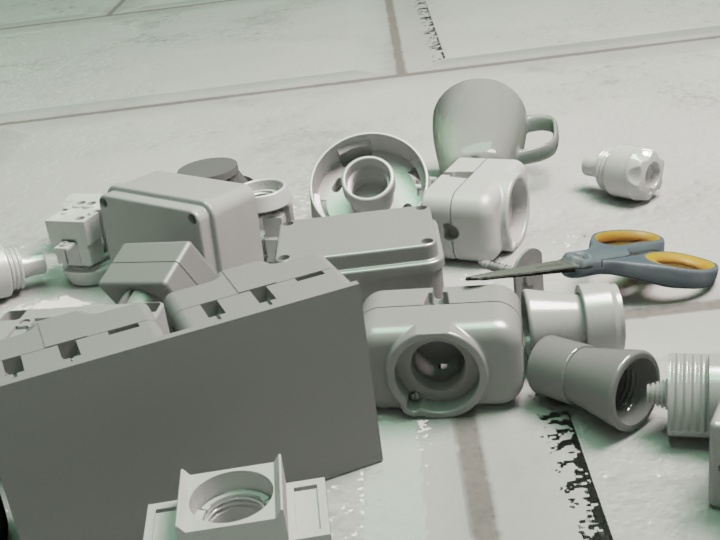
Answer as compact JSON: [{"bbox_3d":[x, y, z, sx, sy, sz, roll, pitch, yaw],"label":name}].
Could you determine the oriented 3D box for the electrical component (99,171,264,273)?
[{"bbox_3d":[-0.134,-0.026,0.802,0.113,0.078,0.057,11,28,36],"label":"electrical component"}]

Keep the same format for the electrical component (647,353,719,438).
[{"bbox_3d":[0.189,0.065,0.551,0.081,0.043,0.043,1,26,17],"label":"electrical component"}]

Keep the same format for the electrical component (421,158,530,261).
[{"bbox_3d":[0.091,-0.046,0.810,0.059,0.053,0.095,5,27,25],"label":"electrical component"}]

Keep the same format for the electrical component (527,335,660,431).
[{"bbox_3d":[0.124,0.058,0.589,0.044,0.044,0.065,-26,25,-34],"label":"electrical component"}]

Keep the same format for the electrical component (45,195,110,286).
[{"bbox_3d":[-0.212,-0.021,0.841,0.048,0.055,0.066,3,26,22],"label":"electrical component"}]

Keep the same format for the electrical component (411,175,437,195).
[{"bbox_3d":[0.026,-0.075,0.904,0.079,0.043,0.077,7,28,29],"label":"electrical component"}]

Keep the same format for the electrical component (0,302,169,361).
[{"bbox_3d":[-0.174,0.068,0.635,0.109,0.056,0.108,-4,25,9],"label":"electrical component"}]

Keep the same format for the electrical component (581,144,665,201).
[{"bbox_3d":[0.208,-0.080,0.863,0.043,0.043,0.062,-27,30,-37],"label":"electrical component"}]

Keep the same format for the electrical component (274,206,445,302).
[{"bbox_3d":[0.000,0.000,0.731,0.113,0.057,0.078,-7,25,2],"label":"electrical component"}]

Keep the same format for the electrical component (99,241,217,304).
[{"bbox_3d":[-0.143,0.024,0.729,0.066,0.047,0.076,-1,49,36],"label":"electrical component"}]

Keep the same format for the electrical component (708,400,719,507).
[{"bbox_3d":[0.190,0.094,0.483,0.066,0.047,0.077,6,28,28],"label":"electrical component"}]

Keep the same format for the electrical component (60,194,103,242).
[{"bbox_3d":[-0.204,-0.041,0.898,0.081,0.043,0.043,3,26,21],"label":"electrical component"}]

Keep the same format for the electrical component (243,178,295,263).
[{"bbox_3d":[-0.074,-0.038,0.839,0.066,0.055,0.048,-1,25,13],"label":"electrical component"}]

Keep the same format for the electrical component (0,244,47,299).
[{"bbox_3d":[-0.275,0.000,0.829,0.062,0.048,0.048,-13,24,-27],"label":"electrical component"}]

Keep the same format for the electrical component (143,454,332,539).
[{"bbox_3d":[-0.052,0.122,0.473,0.081,0.063,0.042,-8,24,-2],"label":"electrical component"}]

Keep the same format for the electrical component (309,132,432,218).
[{"bbox_3d":[0.010,-0.055,0.826,0.099,0.064,0.099,-3,63,6],"label":"electrical component"}]

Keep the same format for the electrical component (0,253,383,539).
[{"bbox_3d":[-0.091,0.068,0.551,0.186,0.105,0.060,-16,26,-17],"label":"electrical component"}]

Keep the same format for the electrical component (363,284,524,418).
[{"bbox_3d":[0.046,0.046,0.621,0.095,0.053,0.059,-3,25,9],"label":"electrical component"}]

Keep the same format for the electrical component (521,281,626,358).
[{"bbox_3d":[0.127,0.031,0.642,0.055,0.045,0.045,-6,25,3],"label":"electrical component"}]
